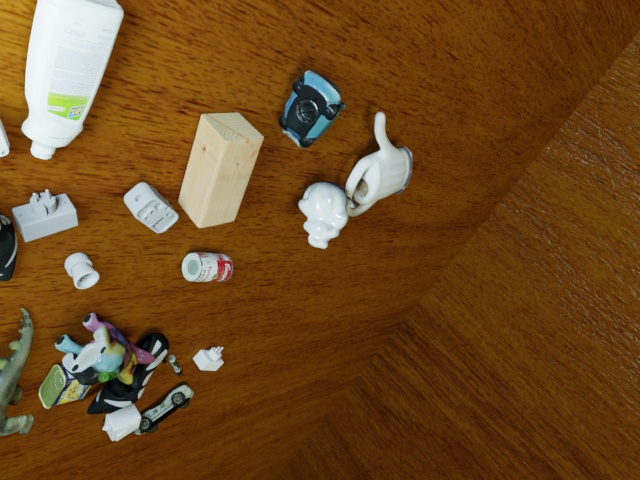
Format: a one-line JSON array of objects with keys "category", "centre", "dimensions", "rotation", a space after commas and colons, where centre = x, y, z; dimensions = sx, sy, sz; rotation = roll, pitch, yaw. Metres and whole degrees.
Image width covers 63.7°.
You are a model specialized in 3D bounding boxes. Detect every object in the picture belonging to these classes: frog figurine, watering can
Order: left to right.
[{"category": "frog figurine", "centre": [0.004, -0.066, 1.307], "dimensions": [0.162, 0.138, 0.120], "rotation": [-57, 164, -27]}, {"category": "watering can", "centre": [0.170, -0.206, 1.401], "dimensions": [0.227, 0.105, 0.339], "rotation": [-22, 145, -39]}]
